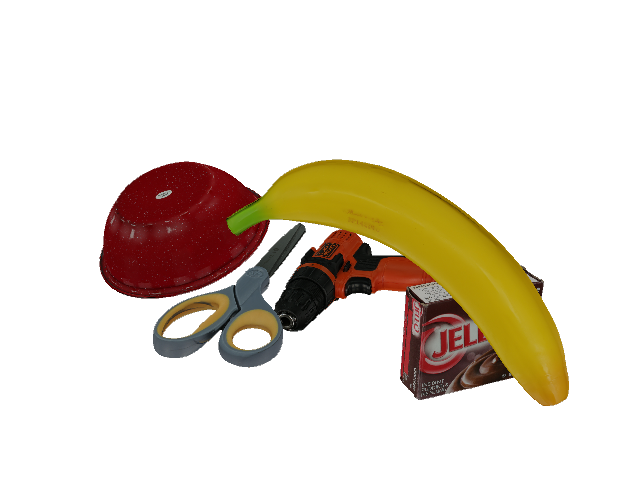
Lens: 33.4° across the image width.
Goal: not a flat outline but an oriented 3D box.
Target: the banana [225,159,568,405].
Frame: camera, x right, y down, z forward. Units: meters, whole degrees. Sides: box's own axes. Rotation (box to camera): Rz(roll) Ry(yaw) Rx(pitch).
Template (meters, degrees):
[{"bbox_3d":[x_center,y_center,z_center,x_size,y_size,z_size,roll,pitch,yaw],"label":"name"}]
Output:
[{"bbox_3d":[0.052,0.010,0.553,0.198,0.070,0.037,29,15,6],"label":"banana"}]

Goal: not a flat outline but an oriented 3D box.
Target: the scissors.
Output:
[{"bbox_3d":[-0.036,0.038,0.776,0.096,0.016,0.201,20,34,30],"label":"scissors"}]

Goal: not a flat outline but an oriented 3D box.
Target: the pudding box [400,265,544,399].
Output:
[{"bbox_3d":[0.123,0.074,0.873,0.113,0.090,0.039,-11,30,-23],"label":"pudding box"}]

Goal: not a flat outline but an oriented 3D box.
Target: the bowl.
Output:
[{"bbox_3d":[-0.130,-0.022,0.947,0.162,0.055,0.162,-12,37,9],"label":"bowl"}]

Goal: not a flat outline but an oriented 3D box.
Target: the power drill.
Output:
[{"bbox_3d":[0.061,0.050,1.128,0.188,0.057,0.184,9,31,20],"label":"power drill"}]
